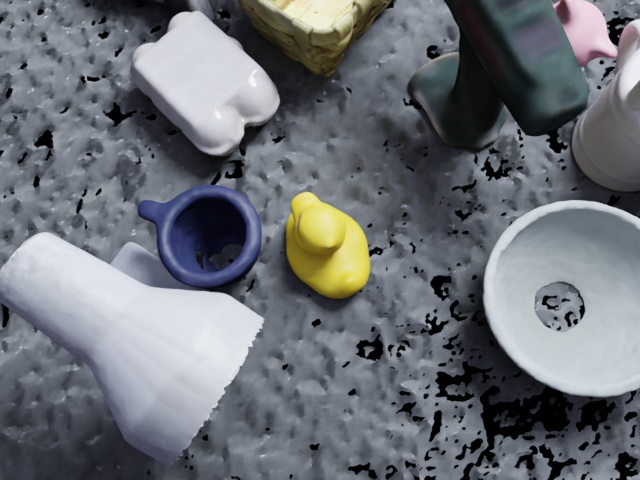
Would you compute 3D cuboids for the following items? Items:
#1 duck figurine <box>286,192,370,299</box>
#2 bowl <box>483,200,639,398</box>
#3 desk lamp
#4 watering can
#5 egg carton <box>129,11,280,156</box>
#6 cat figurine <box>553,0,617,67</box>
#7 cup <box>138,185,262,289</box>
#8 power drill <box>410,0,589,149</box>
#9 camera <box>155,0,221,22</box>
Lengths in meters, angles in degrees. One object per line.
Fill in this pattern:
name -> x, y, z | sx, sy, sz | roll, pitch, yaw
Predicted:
duck figurine -> 0.005, 0.002, 0.528 | 0.077, 0.086, 0.104 | -29, 76, -4
bowl -> 0.222, 0.054, 0.507 | 0.167, 0.075, 0.167 | -1, 76, 4
desk lamp -> -0.140, 0.072, 0.453 | 0.203, 0.213, 0.118 | 31, 80, 11
watering can -> 0.301, -0.112, 0.482 | 0.101, 0.194, 0.172 | -34, 76, -5
egg carton -> -0.117, -0.160, 0.586 | 0.107, 0.069, 0.150 | -44, 77, -8
cat figurine -> 0.225, -0.208, 0.551 | 0.067, 0.118, 0.128 | -19, 75, -1
cup -> -0.105, 0.001, 0.531 | 0.117, 0.095, 0.092 | 22, 78, 9
power drill -> 0.134, -0.176, 0.502 | 0.075, 0.208, 0.229 | -29, 76, -4
camera -> -0.173, -0.317, 0.614 | 0.136, 0.101, 0.143 | 11, 77, 7
